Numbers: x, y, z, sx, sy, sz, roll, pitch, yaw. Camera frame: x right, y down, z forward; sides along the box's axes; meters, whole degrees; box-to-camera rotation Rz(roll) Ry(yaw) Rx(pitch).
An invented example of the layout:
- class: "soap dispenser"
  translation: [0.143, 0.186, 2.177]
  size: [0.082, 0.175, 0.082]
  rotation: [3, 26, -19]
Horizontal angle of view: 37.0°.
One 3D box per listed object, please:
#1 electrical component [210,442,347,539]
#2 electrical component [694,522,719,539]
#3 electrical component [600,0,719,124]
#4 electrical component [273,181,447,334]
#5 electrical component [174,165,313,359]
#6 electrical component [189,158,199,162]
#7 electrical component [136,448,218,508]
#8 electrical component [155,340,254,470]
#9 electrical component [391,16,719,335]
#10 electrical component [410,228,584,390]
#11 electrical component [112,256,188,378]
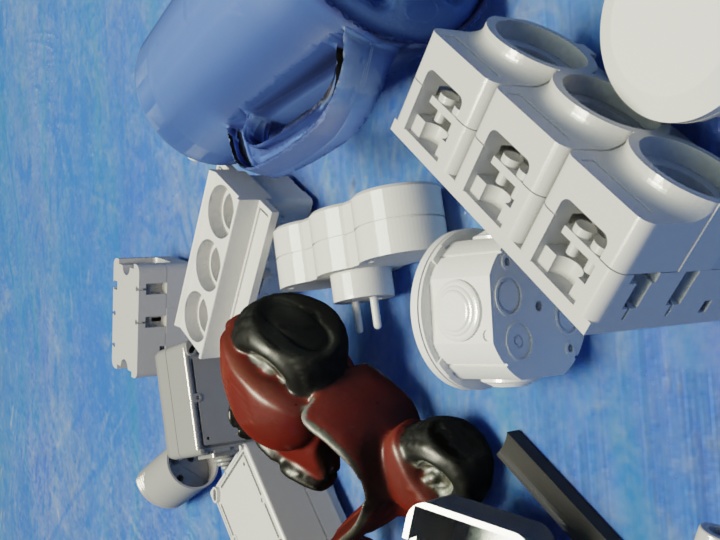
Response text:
- class: "electrical component"
  translation: [-0.046, 0.165, 0.706]
  size: [0.061, 0.061, 0.096]
  rotation: [-57, 48, 38]
- class: "electrical component"
  translation: [0.143, 0.138, 0.455]
  size: [0.048, 0.048, 0.062]
  rotation: [28, 108, 50]
- class: "electrical component"
  translation: [0.141, -0.099, 0.433]
  size: [0.080, 0.051, 0.080]
  rotation: [5, 97, 54]
- class: "electrical component"
  translation: [0.000, 0.000, 0.636]
  size: [0.138, 0.052, 0.073]
  rotation: [-18, 78, 53]
- class: "electrical component"
  translation: [-0.079, -0.004, 0.737]
  size: [0.079, 0.063, 0.121]
  rotation: [44, 127, 44]
- class: "electrical component"
  translation: [-0.110, -0.128, 0.784]
  size: [0.089, 0.050, 0.055]
  rotation: [55, 134, 36]
- class: "electrical component"
  translation: [-0.150, 0.167, 0.866]
  size: [0.081, 0.043, 0.043]
  rotation: [-42, 59, 48]
- class: "electrical component"
  translation: [-0.108, 0.100, 0.787]
  size: [0.061, 0.062, 0.096]
  rotation: [-20, 76, 53]
- class: "electrical component"
  translation: [0.096, -0.047, 0.467]
  size: [0.150, 0.089, 0.061]
  rotation: [52, 132, 39]
- class: "electrical component"
  translation: [0.068, 0.018, 0.521]
  size: [0.051, 0.080, 0.080]
  rotation: [-5, 88, 49]
- class: "electrical component"
  translation: [-0.162, 0.036, 0.863]
  size: [0.050, 0.056, 0.089]
  rotation: [14, 103, 53]
